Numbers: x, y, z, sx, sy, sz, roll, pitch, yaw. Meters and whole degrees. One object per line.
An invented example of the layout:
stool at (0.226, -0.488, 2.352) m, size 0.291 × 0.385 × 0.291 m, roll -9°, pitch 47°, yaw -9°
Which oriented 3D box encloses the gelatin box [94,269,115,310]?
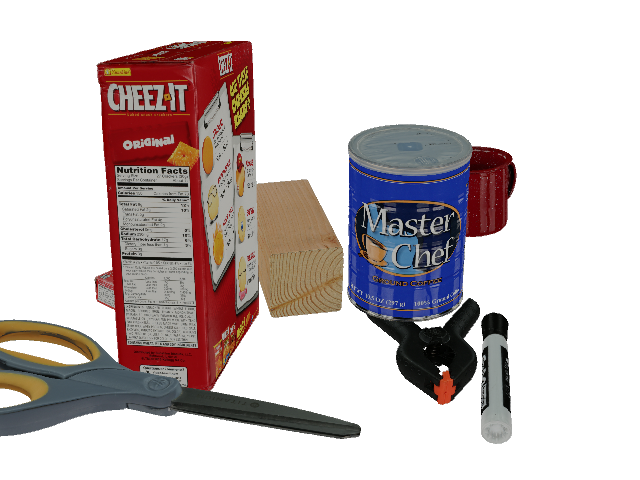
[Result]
gelatin box at (-0.161, 0.048, 1.030) m, size 0.089 × 0.030 × 0.073 m, roll 21°, pitch 30°, yaw 30°

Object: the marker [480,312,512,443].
marker at (0.114, 0.086, 0.698) m, size 0.020 × 0.020 × 0.121 m, roll 0°, pitch 31°, yaw 9°

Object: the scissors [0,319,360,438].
scissors at (-0.092, 0.078, 0.489) m, size 0.202 × 0.016 × 0.096 m, roll 15°, pitch 28°, yaw 26°

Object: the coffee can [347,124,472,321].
coffee can at (0.074, -0.016, 0.910) m, size 0.103 × 0.140 × 0.103 m, roll 0°, pitch 26°, yaw 0°

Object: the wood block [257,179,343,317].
wood block at (-0.038, 0.006, 1.364) m, size 0.090 × 0.090 × 0.206 m, roll -5°, pitch 28°, yaw -11°

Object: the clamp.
clamp at (0.122, 0.103, 1.075) m, size 0.120 × 0.039 × 0.171 m, roll -9°, pitch 31°, yaw -9°

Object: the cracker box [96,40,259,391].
cracker box at (-0.093, -0.024, 0.739) m, size 0.072 × 0.214 × 0.164 m, roll 1°, pitch 15°, yaw 9°

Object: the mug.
mug at (0.181, -0.058, 1.222) m, size 0.117 × 0.081 × 0.093 m, roll -21°, pitch 27°, yaw -36°
